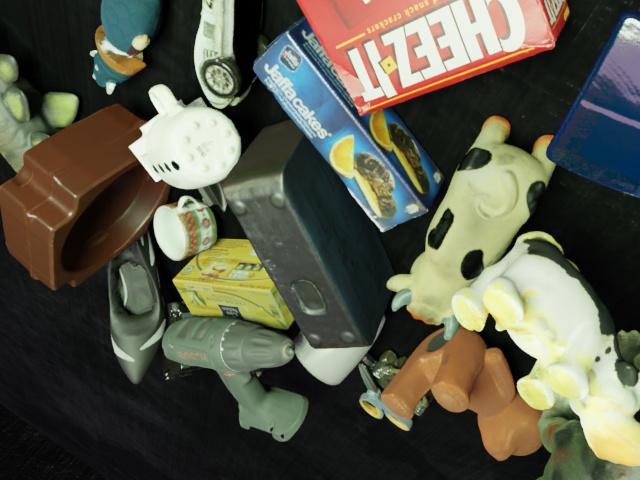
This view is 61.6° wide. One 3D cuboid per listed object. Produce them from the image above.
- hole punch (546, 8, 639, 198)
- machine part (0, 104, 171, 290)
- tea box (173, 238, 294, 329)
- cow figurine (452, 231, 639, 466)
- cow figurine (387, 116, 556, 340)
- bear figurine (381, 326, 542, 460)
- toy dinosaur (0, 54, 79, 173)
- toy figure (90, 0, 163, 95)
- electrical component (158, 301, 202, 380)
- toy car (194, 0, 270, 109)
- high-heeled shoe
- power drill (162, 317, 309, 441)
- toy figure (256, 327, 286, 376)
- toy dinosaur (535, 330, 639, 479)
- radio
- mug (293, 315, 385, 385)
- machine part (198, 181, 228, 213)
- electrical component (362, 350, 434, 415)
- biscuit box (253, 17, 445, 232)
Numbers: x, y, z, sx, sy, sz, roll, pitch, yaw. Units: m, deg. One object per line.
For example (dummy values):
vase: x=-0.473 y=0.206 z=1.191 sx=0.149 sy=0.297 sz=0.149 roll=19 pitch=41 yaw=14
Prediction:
hole punch: x=0.221 y=-0.083 z=0.337 sx=0.116 sy=0.092 sz=0.142 roll=41 pitch=140 yaw=26
machine part: x=-0.276 y=-0.052 z=0.656 sx=0.087 sy=0.201 sz=0.201 roll=38 pitch=140 yaw=3
tea box: x=-0.097 y=0.053 z=0.710 sx=0.170 sy=0.098 sz=0.068 roll=3 pitch=129 yaw=35
cow figurine: x=0.189 y=0.077 z=0.400 sx=0.167 sy=0.098 sz=0.068 roll=50 pitch=153 yaw=4
cow figurine: x=0.130 y=0.002 z=0.478 sx=0.086 sy=0.127 sz=0.194 roll=31 pitch=137 yaw=12
bear figurine: x=0.188 y=0.200 z=0.629 sx=0.195 sy=0.132 sz=0.120 roll=52 pitch=139 yaw=-9
toy dinosaur: x=-0.410 y=-0.156 z=0.736 sx=0.199 sy=0.105 sz=0.470 roll=3 pitch=139 yaw=23
toy figure: x=-0.205 y=-0.212 z=0.566 sx=0.058 sy=0.064 sz=0.154 roll=10 pitch=154 yaw=-27
electrical component: x=-0.230 y=0.165 z=0.902 sx=0.134 sy=0.058 sz=0.115 roll=-39 pitch=64 yaw=49
toy car: x=-0.076 y=-0.208 z=0.465 sx=0.056 sy=0.073 sz=0.201 roll=23 pitch=138 yaw=11
high-heeled shoe: x=-0.282 y=0.086 z=0.809 sx=0.086 sy=0.248 sz=0.145 roll=-6 pitch=163 yaw=-13
power drill: x=-0.092 y=0.181 z=0.710 sx=0.232 sy=0.086 sz=0.207 roll=3 pitch=141 yaw=36
toy figure: x=-0.113 y=0.171 z=0.849 sx=0.089 sy=0.082 sz=0.180 roll=46 pitch=145 yaw=7
toy dinosaur: x=0.265 y=0.188 z=0.467 sx=0.131 sy=0.192 sz=0.404 roll=36 pitch=112 yaw=18
radio: x=-0.001 y=-0.002 z=0.559 sx=0.073 sy=0.131 sz=0.229 roll=-11 pitch=122 yaw=30
mug: x=0.037 y=0.121 z=0.686 sx=0.107 sy=0.109 sz=0.081 roll=-48 pitch=54 yaw=17
machine part: x=-0.105 y=-0.073 z=0.643 sx=0.139 sy=0.039 sz=0.084 roll=2 pitch=124 yaw=36
electrical component: x=0.109 y=0.194 z=0.738 sx=0.102 sy=0.045 sz=0.078 roll=48 pitch=137 yaw=-14
biscuit box: x=0.029 y=-0.106 z=0.496 sx=0.202 sy=0.063 sz=0.059 roll=48 pitch=137 yaw=-14
